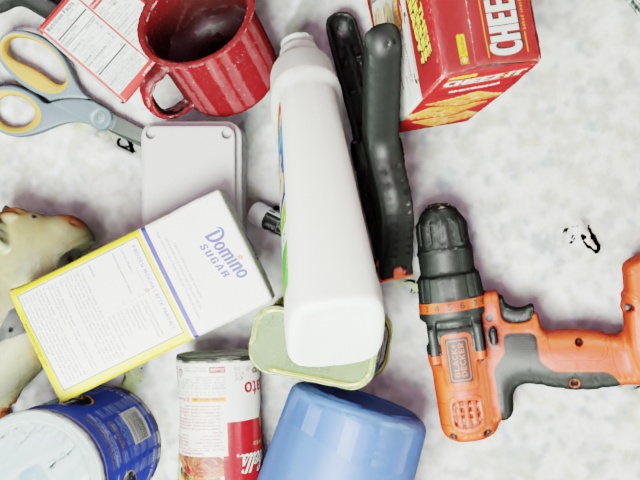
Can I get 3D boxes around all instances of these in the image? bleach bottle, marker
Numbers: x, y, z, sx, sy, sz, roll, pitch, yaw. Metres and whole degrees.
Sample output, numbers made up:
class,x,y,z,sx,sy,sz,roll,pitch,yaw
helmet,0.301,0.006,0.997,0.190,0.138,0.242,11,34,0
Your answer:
class,x,y,z,sx,sy,sz,roll,pitch,yaw
bleach bottle,-0.003,-0.042,0.777,0.068,0.102,0.251,-5,59,-4
marker,-0.005,0.001,0.831,0.121,0.020,0.020,26,94,30

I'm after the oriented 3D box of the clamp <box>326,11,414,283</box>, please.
class,x,y,z,sx,sy,sz,roll,pitch,yaw
clamp,0.044,-0.068,0.788,0.036,0.164,0.210,-11,99,-6

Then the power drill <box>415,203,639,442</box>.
class,x,y,z,sx,sy,sz,roll,pitch,yaw
power drill,0.169,0.054,0.808,0.188,0.057,0.184,-8,93,12

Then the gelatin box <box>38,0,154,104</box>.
class,x,y,z,sx,sy,sz,roll,pitch,yaw
gelatin box,-0.167,-0.165,0.852,0.089,0.030,0.073,41,84,-15

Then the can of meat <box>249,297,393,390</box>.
class,x,y,z,sx,sy,sz,roll,pitch,yaw
can of meat,0.001,0.078,0.819,0.102,0.084,0.057,9,92,8

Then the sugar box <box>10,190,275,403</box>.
class,x,y,z,sx,sy,sz,roll,pitch,yaw
sugar box,-0.131,0.040,0.796,0.176,0.048,0.093,-25,92,1

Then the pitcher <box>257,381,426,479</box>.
class,x,y,z,sx,sy,sz,roll,pitch,yaw
pitcher,0.005,0.238,0.807,0.145,0.149,0.243,17,90,24

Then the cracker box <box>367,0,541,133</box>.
class,x,y,z,sx,sy,sz,roll,pitch,yaw
cracker box,0.082,-0.173,0.739,0.072,0.214,0.164,-10,88,-5

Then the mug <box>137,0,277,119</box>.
class,x,y,z,sx,sy,sz,roll,pitch,yaw
mug,-0.089,-0.139,0.818,0.093,0.081,0.117,35,79,29

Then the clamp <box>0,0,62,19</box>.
class,x,y,z,sx,sy,sz,roll,pitch,yaw
clamp,-0.251,-0.234,0.879,0.171,0.039,0.120,10,95,6

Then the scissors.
class,x,y,z,sx,sy,sz,roll,pitch,yaw
scissors,-0.198,-0.091,0.884,0.202,0.016,0.096,42,100,3

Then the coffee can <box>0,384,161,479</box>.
class,x,y,z,sx,sy,sz,roll,pitch,yaw
coffee can,-0.192,0.171,0.821,0.103,0.140,0.103,0,90,9

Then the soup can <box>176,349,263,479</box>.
class,x,y,z,sx,sy,sz,roll,pitch,yaw
soup can,-0.080,0.140,0.841,0.068,0.068,0.102,-2,89,9
